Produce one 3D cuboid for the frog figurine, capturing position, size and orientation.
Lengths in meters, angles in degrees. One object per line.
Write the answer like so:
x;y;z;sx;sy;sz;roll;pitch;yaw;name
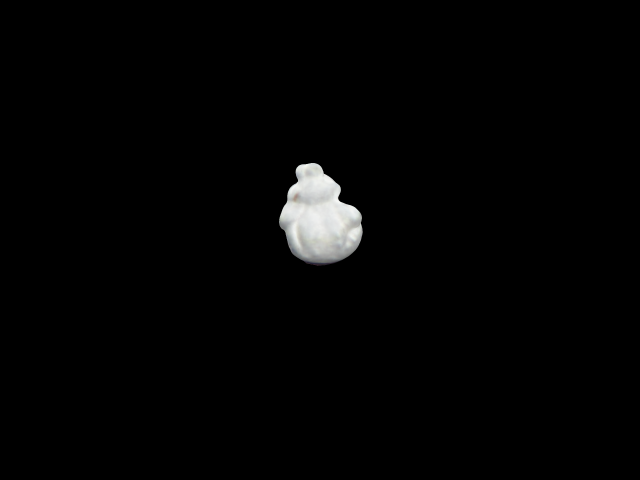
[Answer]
0.003;-0.043;0.850;0.137;0.156;0.125;8;37;11;frog figurine
